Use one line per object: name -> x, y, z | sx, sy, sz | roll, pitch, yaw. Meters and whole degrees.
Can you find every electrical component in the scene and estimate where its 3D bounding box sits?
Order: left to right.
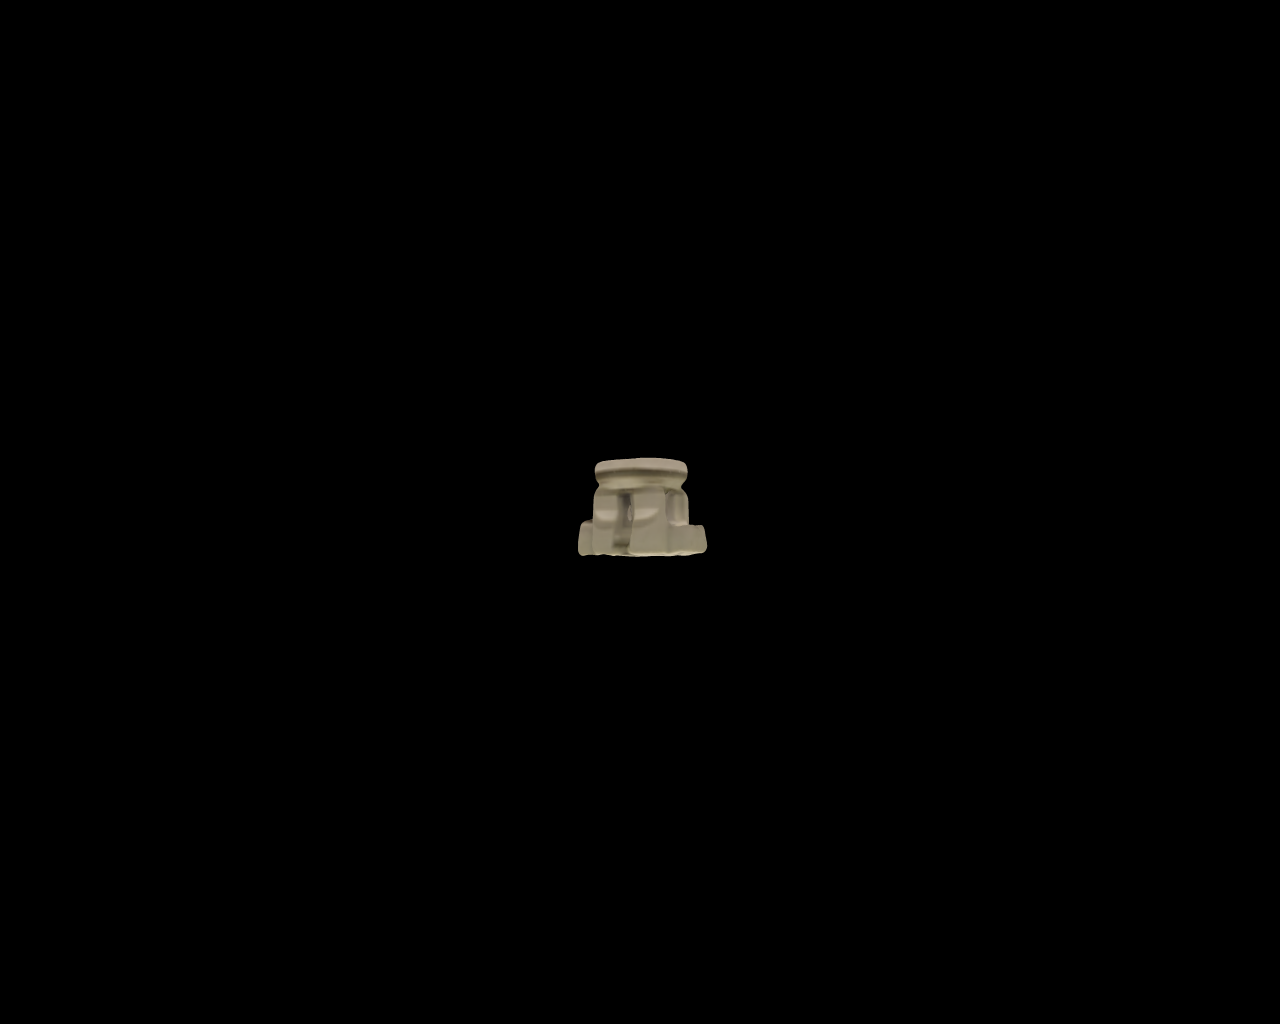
electrical component -> 0.001, -0.003, 0.650 | 0.078, 0.057, 0.058 | -2, -4, 27
